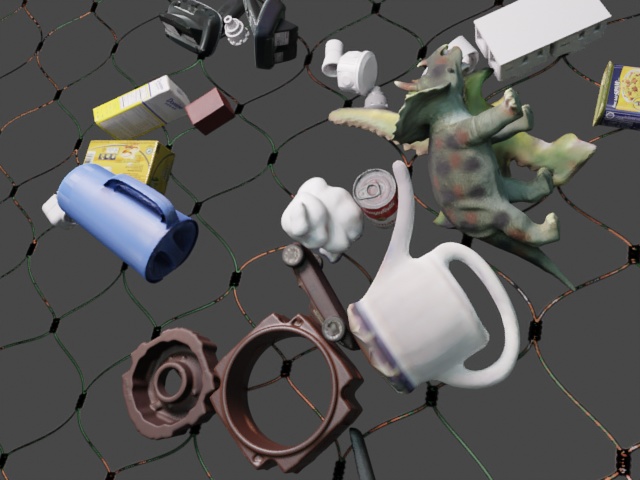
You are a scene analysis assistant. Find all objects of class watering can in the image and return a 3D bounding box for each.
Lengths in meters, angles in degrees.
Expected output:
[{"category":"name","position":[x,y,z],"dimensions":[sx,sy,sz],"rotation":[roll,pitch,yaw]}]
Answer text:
[{"category":"watering can","position":[0.137,0.075,0.759],"dimensions":[0.224,0.104,0.349],"rotation":[-33,84,2]}]

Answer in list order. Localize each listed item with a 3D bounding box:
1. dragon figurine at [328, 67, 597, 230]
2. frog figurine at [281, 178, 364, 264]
[{"category":"dragon figurine","position":[0.219,-0.136,0.841],"dimensions":[0.409,0.121,0.245],"rotation":[-7,77,18]},{"category":"frog figurine","position":[0.003,-0.042,0.836],"dimensions":[0.122,0.157,0.140],"rotation":[-19,67,9]}]
